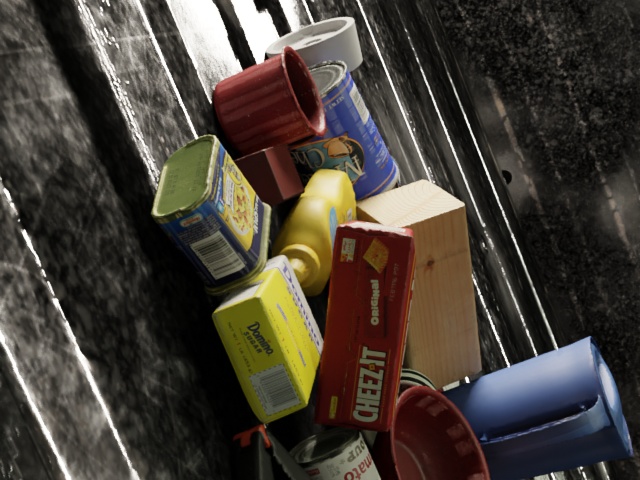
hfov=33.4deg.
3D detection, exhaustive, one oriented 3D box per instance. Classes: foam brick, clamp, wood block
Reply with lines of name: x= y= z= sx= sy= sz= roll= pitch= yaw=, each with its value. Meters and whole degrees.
foam brick: x=-0.054 y=-0.054 z=0.981 sx=0.051 sy=0.053 sz=0.078 roll=69 pitch=17 yaw=-3
clamp: x=-0.008 y=0.238 z=0.792 sx=0.164 sy=0.036 sz=0.210 roll=4 pitch=63 yaw=-61
wood block: x=0.109 y=0.053 z=1.160 sx=0.090 sy=0.090 sz=0.206 roll=40 pitch=-36 yaw=57

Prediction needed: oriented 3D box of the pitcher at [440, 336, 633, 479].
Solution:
pitcher: x=0.205 y=0.204 z=1.161 sx=0.149 sy=0.243 sz=0.145 roll=53 pitch=23 yaw=-42

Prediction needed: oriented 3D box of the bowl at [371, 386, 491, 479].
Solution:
bowl: x=0.097 y=0.223 z=1.010 sx=0.162 sy=0.055 sz=0.162 roll=34 pitch=41 yaw=-37

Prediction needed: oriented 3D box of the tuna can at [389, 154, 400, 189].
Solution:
tuna can: x=0.054 y=-0.068 z=1.279 sx=0.086 sy=0.086 sz=0.033 roll=57 pitch=23 yaw=-36

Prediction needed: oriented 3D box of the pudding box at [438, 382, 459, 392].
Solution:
pudding box: x=0.148 y=0.173 z=1.377 sx=0.090 sy=0.039 sz=0.113 roll=64 pitch=20 yaw=-21

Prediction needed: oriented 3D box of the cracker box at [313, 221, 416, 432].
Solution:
cracker box: x=0.045 y=0.068 z=0.954 sx=0.213 sy=0.072 sz=0.164 roll=-23 pitch=120 yaw=-85

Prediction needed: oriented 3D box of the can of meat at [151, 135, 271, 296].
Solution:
can of meat: x=-0.085 y=-0.021 z=0.841 sx=0.084 sy=0.057 sz=0.102 roll=56 pitch=21 yaw=-33

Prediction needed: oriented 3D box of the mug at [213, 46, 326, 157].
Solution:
mug: x=-0.045 y=-0.125 z=1.041 sx=0.117 sy=0.082 sz=0.093 roll=42 pitch=32 yaw=-56

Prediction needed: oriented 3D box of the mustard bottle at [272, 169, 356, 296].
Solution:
mustard bottle: x=-0.007 y=0.001 z=1.036 sx=0.191 sy=0.058 sz=0.096 roll=-62 pitch=159 yaw=-67

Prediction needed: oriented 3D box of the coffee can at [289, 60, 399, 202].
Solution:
coffee can: x=0.012 y=-0.109 z=1.167 sx=0.140 sy=0.103 sz=0.102 roll=61 pitch=19 yaw=-27

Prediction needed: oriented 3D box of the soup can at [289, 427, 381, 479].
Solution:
soup can: x=0.021 y=0.213 z=0.880 sx=0.102 sy=0.069 sz=0.068 roll=67 pitch=17 yaw=-7

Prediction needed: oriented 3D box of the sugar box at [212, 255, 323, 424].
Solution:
sugar box: x=-0.036 y=0.073 z=0.861 sx=0.176 sy=0.048 sz=0.093 roll=-60 pitch=128 yaw=-77
